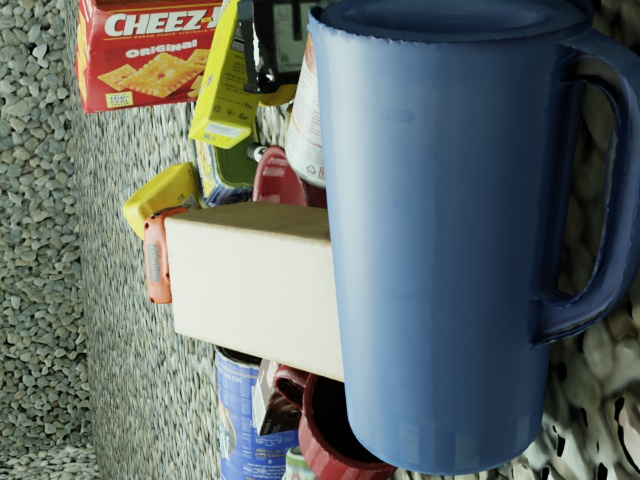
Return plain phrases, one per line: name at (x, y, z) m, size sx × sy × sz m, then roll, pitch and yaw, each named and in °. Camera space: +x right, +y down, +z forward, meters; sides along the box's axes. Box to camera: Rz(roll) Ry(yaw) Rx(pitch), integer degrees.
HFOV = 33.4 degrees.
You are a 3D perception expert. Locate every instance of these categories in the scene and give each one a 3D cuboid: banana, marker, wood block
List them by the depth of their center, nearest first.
wood block at (-0.010, 0.029, 0.726) m, size 0.207 × 0.090 × 0.091 m, roll 8°, pitch 105°, yaw 48°
banana at (-0.046, -0.156, 0.980) m, size 0.198 × 0.037 × 0.069 m, roll 16°, pitch 88°, yaw 69°
marker at (-0.048, -0.079, 1.033) m, size 0.121 × 0.020 × 0.020 m, roll -146°, pitch 52°, yaw -67°

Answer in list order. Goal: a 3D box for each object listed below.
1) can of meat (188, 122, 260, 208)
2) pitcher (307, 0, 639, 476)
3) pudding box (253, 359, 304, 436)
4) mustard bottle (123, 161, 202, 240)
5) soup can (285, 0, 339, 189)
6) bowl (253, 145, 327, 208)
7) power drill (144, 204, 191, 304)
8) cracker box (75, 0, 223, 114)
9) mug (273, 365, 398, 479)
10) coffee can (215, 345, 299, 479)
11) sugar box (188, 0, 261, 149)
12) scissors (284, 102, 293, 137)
can of meat at (-0.098, -0.089, 1.127) m, size 0.084 × 0.057 × 0.102 m, roll 138°, pitch 123°, yaw -67°
pitcher at (0.073, -0.003, 0.539) m, size 0.149 × 0.145 × 0.243 m, roll -106°, pitch 12°, yaw -65°
pudding box at (-0.002, 0.111, 0.849) m, size 0.114 × 0.090 × 0.039 m, roll 109°, pitch 151°, yaw -55°
mustard bottle at (-0.133, 0.015, 1.187) m, size 0.058 × 0.096 × 0.191 m, roll -5°, pitch 122°, yaw 47°
soup can at (0.019, -0.087, 0.643) m, size 0.102 × 0.068 × 0.068 m, roll 105°, pitch 152°, yaw -45°
bowl at (-0.006, 0.001, 0.869) m, size 0.162 × 0.055 × 0.162 m, roll 173°, pitch 90°, yaw -70°
power drill at (-0.096, 0.047, 1.063) m, size 0.188 × 0.057 × 0.184 m, roll 14°, pitch 111°, yaw 41°
cracker box at (-0.166, -0.215, 1.114) m, size 0.214 × 0.164 × 0.072 m, roll 125°, pitch 133°, yaw -65°
mug at (0.018, 0.125, 0.765) m, size 0.093 × 0.117 × 0.081 m, roll -60°, pitch -6°, yaw -28°
coffee can at (-0.041, 0.156, 0.964) m, size 0.103 × 0.102 × 0.140 m, roll -137°, pitch 43°, yaw -64°
sugar box at (-0.067, -0.174, 0.922) m, size 0.093 × 0.048 × 0.176 m, roll 166°, pitch 116°, yaw -72°
scissors at (-0.020, -0.038, 0.966) m, size 0.096 × 0.016 × 0.202 m, roll -112°, pitch 23°, yaw -43°
